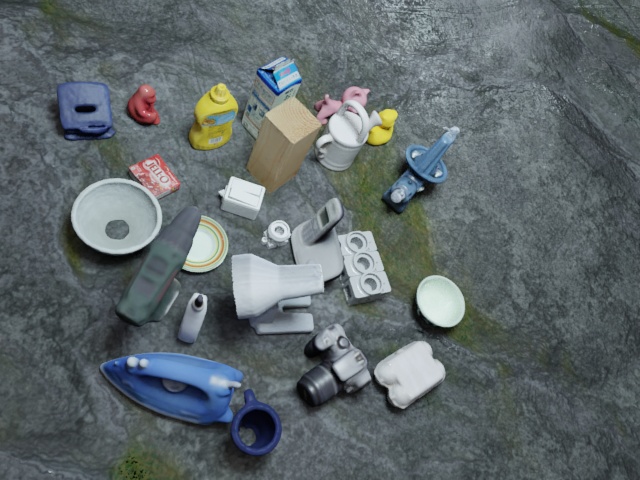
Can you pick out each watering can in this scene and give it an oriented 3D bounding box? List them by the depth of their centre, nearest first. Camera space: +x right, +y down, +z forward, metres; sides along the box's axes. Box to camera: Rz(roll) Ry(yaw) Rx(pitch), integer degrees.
[{"bbox_3d":[0.068,-0.259,1.357,0.101,0.194,0.173,39,59,1],"label":"watering can"}]

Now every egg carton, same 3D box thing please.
[{"bbox_3d":[0.190,0.282,1.212,0.151,0.069,0.107,-27,77,-28],"label":"egg carton"}]

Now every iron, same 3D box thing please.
[{"bbox_3d":[-0.264,0.246,1.022,0.259,0.141,0.118,17,61,-12],"label":"iron"}]

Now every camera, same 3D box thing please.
[{"bbox_3d":[0.017,0.257,1.143,0.137,0.100,0.143,-29,78,-29],"label":"camera"}]

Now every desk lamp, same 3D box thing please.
[{"bbox_3d":[-0.087,0.104,1.114,0.204,0.213,0.118,1,65,-19],"label":"desk lamp"}]

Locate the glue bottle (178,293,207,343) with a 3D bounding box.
[{"bbox_3d":[-0.233,0.135,1.069,0.037,0.173,0.078,16,61,-12],"label":"glue bottle"}]

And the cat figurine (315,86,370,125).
[{"bbox_3d":[0.062,-0.348,1.442,0.128,0.117,0.067,-2,66,-21],"label":"cat figurine"}]

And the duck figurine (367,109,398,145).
[{"bbox_3d":[0.159,-0.298,1.472,0.077,0.086,0.105,47,59,6],"label":"duck figurine"}]

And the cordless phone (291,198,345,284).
[{"bbox_3d":[0.011,0.004,1.214,0.094,0.185,0.147,-9,69,-23],"label":"cordless phone"}]

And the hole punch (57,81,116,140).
[{"bbox_3d":[-0.496,-0.275,1.219,0.109,0.091,0.101,-8,69,-23],"label":"hole punch"}]

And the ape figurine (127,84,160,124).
[{"bbox_3d":[-0.388,-0.308,1.274,0.076,0.092,0.078,15,61,-13],"label":"ape figurine"}]

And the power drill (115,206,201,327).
[{"bbox_3d":[-0.296,0.065,1.059,0.075,0.208,0.230,28,59,-5],"label":"power drill"}]

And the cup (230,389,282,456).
[{"bbox_3d":[-0.128,0.340,1.054,0.092,0.095,0.117,-8,68,-23],"label":"cup"}]

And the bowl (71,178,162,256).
[{"bbox_3d":[-0.404,-0.035,1.146,0.168,0.074,0.167,8,63,-16],"label":"bowl"}]

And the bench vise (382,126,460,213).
[{"bbox_3d":[0.253,-0.164,1.363,0.121,0.219,0.207,26,59,-6],"label":"bench vise"}]
